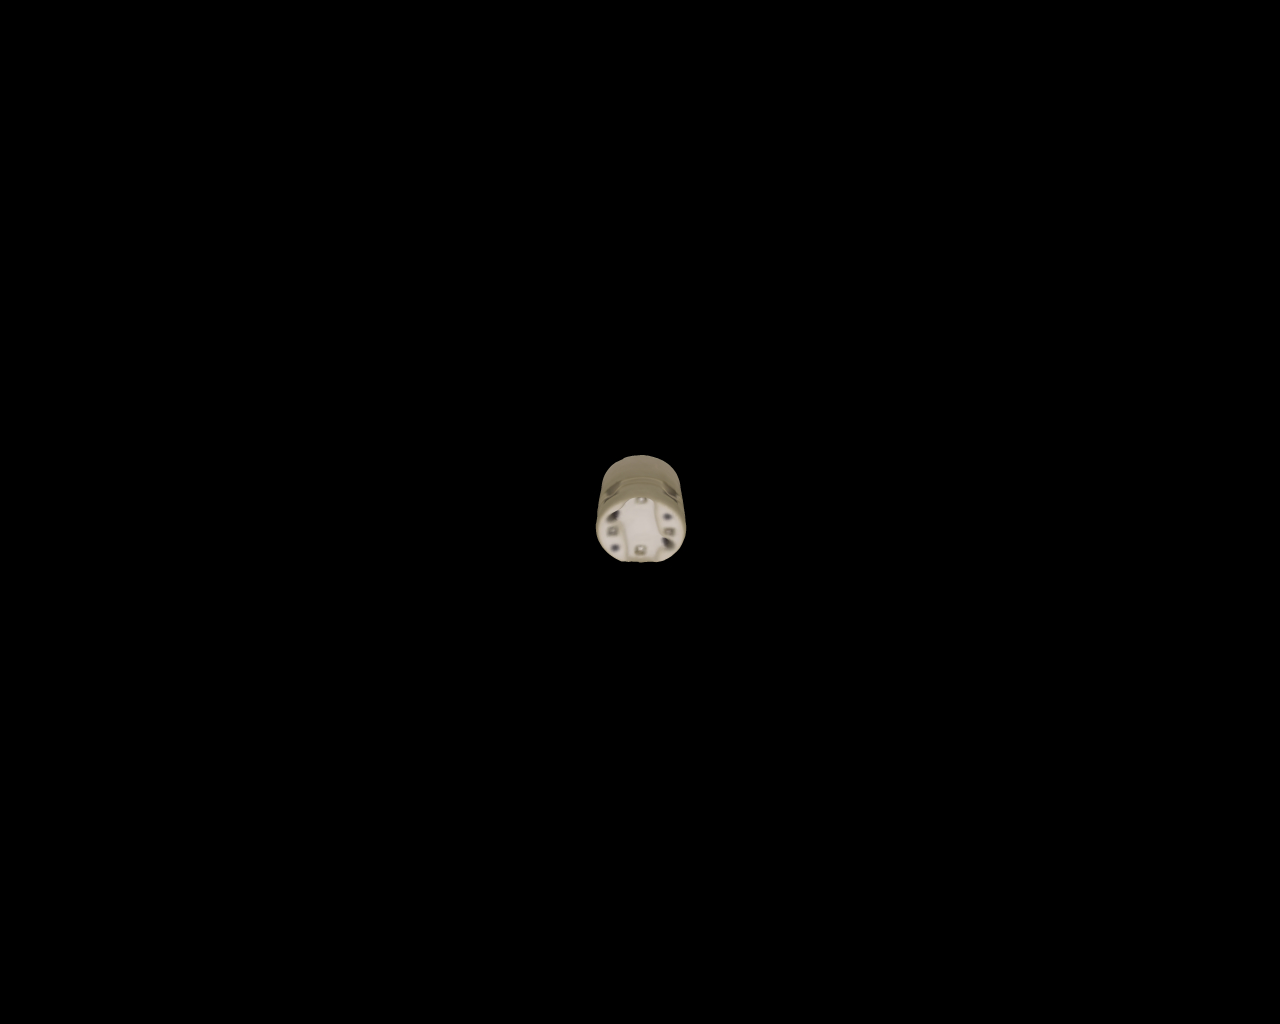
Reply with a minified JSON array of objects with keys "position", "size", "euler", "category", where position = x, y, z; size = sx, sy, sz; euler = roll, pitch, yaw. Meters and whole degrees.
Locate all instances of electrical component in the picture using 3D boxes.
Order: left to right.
[{"position":[0.001,-0.003,0.650],"size":[0.055,0.055,0.047],"euler":[0,40,0],"category":"electrical component"}]
